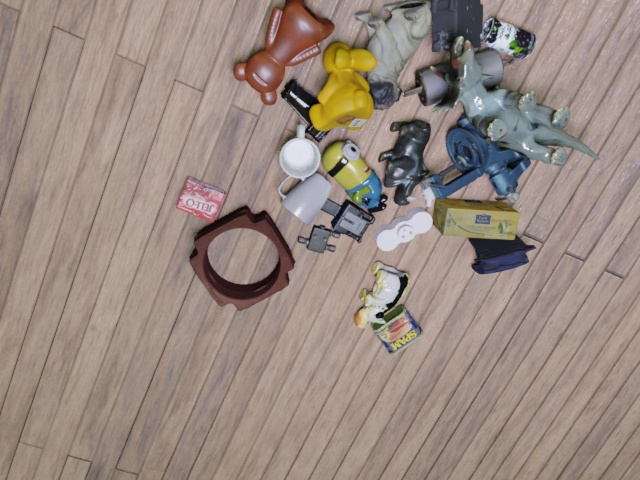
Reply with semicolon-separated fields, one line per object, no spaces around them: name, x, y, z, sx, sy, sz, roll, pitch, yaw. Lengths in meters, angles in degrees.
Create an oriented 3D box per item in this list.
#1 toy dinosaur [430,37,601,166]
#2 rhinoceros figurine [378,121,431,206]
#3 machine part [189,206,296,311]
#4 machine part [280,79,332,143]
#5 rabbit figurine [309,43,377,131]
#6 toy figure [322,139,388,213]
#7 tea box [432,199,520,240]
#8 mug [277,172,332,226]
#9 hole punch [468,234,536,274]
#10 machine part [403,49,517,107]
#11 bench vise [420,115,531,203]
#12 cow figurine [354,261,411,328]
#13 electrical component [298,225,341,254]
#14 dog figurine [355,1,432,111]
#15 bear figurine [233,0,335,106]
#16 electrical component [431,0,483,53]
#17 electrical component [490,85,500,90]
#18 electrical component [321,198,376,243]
toy dinosaur;0.374;-0.241;1.071;0.404;0.192;0.131;22;106;-34
rhinoceros figurine;0.191;-0.171;1.187;0.112;0.073;0.190;7;107;-19
machine part;-0.174;0.041;1.216;0.201;0.087;0.201;-29;111;5
machine part;-0.025;-0.277;1.143;0.084;0.039;0.138;-40;110;14
rabbit figurine;0.042;-0.320;1.072;0.122;0.162;0.173;-4;75;-13
toy figure;0.077;-0.136;1.180;0.089;0.082;0.180;-34;111;5
tea box;0.353;-0.049;1.227;0.170;0.098;0.068;2;110;-7
mug;-0.033;-0.105;1.186;0.109;0.081;0.107;42;91;-11
hole punch;0.418;0.041;1.260;0.142;0.116;0.092;-11;118;-1
machine part;0.292;-0.341;1.130;0.243;0.079;0.079;-18;110;0
bench vise;0.327;-0.151;1.164;0.241;0.129;0.223;-30;102;-15
cow figurine;0.148;0.143;1.294;0.098;0.068;0.167;18;108;-17
electrical component;-0.003;-0.004;1.249;0.094;0.021;0.063;14;107;-9
dog figurine;0.164;-0.376;1.105;0.172;0.121;0.190;-13;124;3
bear figurine;-0.074;-0.379;1.077;0.120;0.132;0.196;36;120;-15
electrical component;0.279;-0.438;1.073;0.134;0.058;0.114;-26;120;-41
electrical component;0.392;-0.290;1.164;0.102;0.078;0.045;42;128;-11
electrical component;0.058;-0.054;1.225;0.119;0.048;0.075;32;103;-16
